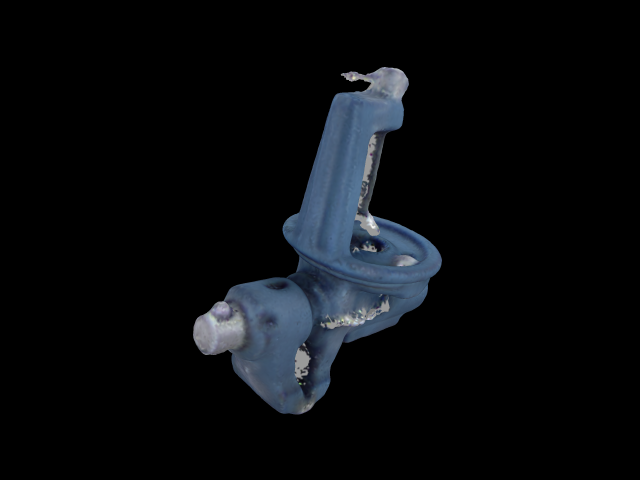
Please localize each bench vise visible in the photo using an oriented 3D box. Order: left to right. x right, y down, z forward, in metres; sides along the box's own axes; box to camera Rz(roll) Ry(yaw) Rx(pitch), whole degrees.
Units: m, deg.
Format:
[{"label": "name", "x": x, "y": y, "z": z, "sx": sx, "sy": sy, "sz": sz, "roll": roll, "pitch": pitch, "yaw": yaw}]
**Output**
[{"label": "bench vise", "x": 0.014, "y": 0.005, "z": 0.395, "sx": 0.121, "sy": 0.220, "sz": 0.208, "roll": 16, "pitch": 36, "yaw": 24}]
